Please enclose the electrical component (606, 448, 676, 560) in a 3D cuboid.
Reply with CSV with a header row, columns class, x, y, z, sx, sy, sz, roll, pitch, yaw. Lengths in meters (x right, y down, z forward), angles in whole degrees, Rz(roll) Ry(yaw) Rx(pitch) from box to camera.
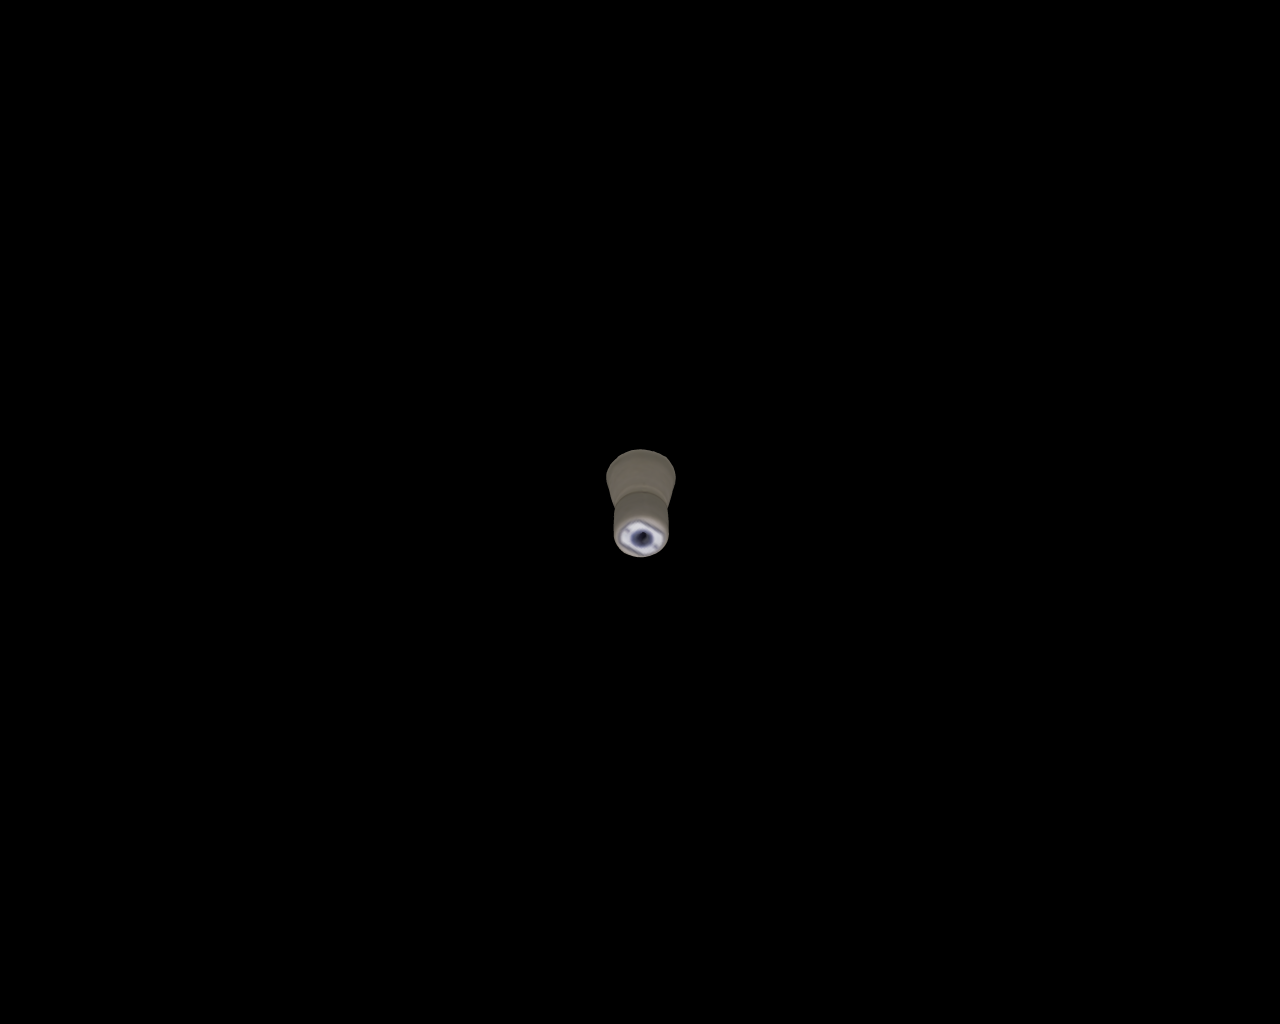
class,x,y,z,sx,sy,sz,roll,pitch,yaw
electrical component,0.001,-0.003,0.650,0.044,0.044,0.065,0,38,0
